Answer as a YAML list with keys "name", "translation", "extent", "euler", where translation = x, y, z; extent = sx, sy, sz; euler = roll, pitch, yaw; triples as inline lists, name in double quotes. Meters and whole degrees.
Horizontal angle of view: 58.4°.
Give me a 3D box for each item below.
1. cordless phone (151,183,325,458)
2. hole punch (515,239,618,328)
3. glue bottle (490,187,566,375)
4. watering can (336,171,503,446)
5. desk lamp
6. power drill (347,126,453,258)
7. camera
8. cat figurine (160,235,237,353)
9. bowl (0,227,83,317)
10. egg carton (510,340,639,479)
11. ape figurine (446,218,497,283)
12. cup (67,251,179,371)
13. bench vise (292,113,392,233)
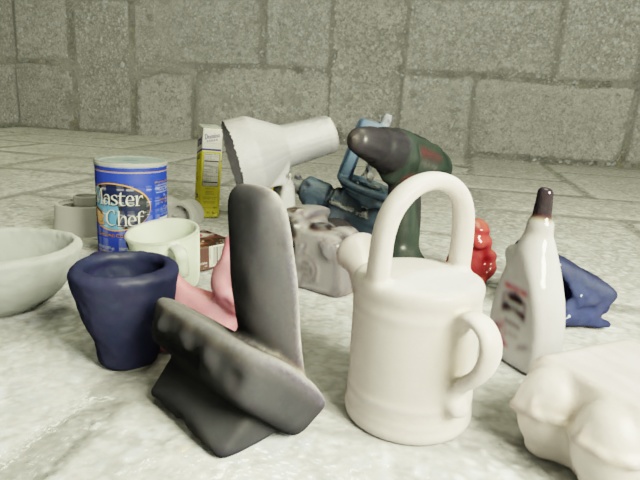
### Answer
- name: "cordless phone"
  translation: [-0.064, 0.044, 0.425]
  extent: [0.147, 0.185, 0.094]
  euler: [16, 19, 42]
- name: "hole punch"
  translation: [0.287, 0.048, 0.680]
  extent: [0.101, 0.091, 0.108]
  euler: [1, 14, -8]
- name: "glue bottle"
  translation: [0.200, 0.036, 0.541]
  extent: [0.037, 0.173, 0.078]
  euler: [-3, 16, -23]
- name: "watering can"
  translation: [0.068, 0.043, 0.442]
  extent: [0.172, 0.194, 0.101]
  euler: [14, 18, 36]
- name: "desk lamp"
  translation: [-0.051, -0.086, 0.887]
  extent: [0.204, 0.213, 0.117]
  euler: [-2, 15, -18]
- name: "power drill"
  translation: [0.111, -0.058, 0.820]
  extent: [0.075, 0.208, 0.230]
  euler: [14, 18, 37]
- name: "camera"
  translation: [0.007, 0.003, 0.779]
  extent: [0.142, 0.101, 0.137]
  euler: [13, 18, 36]
- name: "cat figurine"
  translation: [-0.093, 0.048, 0.545]
  extent: [0.127, 0.118, 0.067]
  euler: [5, 14, 9]
- name: "bowl"
  translation: [-0.345, 0.038, 0.616]
  extent: [0.167, 0.075, 0.167]
  euler: [3, 14, 0]
- name: "egg carton"
  translation: [0.219, 0.123, 0.410]
  extent: [0.151, 0.069, 0.107]
  euler: [-4, 16, -27]
- name: "ape figurine"
  translation: [0.211, 0.016, 0.789]
  extent: [0.078, 0.092, 0.076]
  euler: [-2, 15, -18]
- name: "cup"
  translation: [-0.180, 0.062, 0.516]
  extent: [0.092, 0.095, 0.117]
  euler: [-10, 19, -41]
- name: "bench vise"
  translation: [0.051, -0.110, 0.991]
  extent: [0.207, 0.220, 0.121]
  euler: [1, 14, -7]
